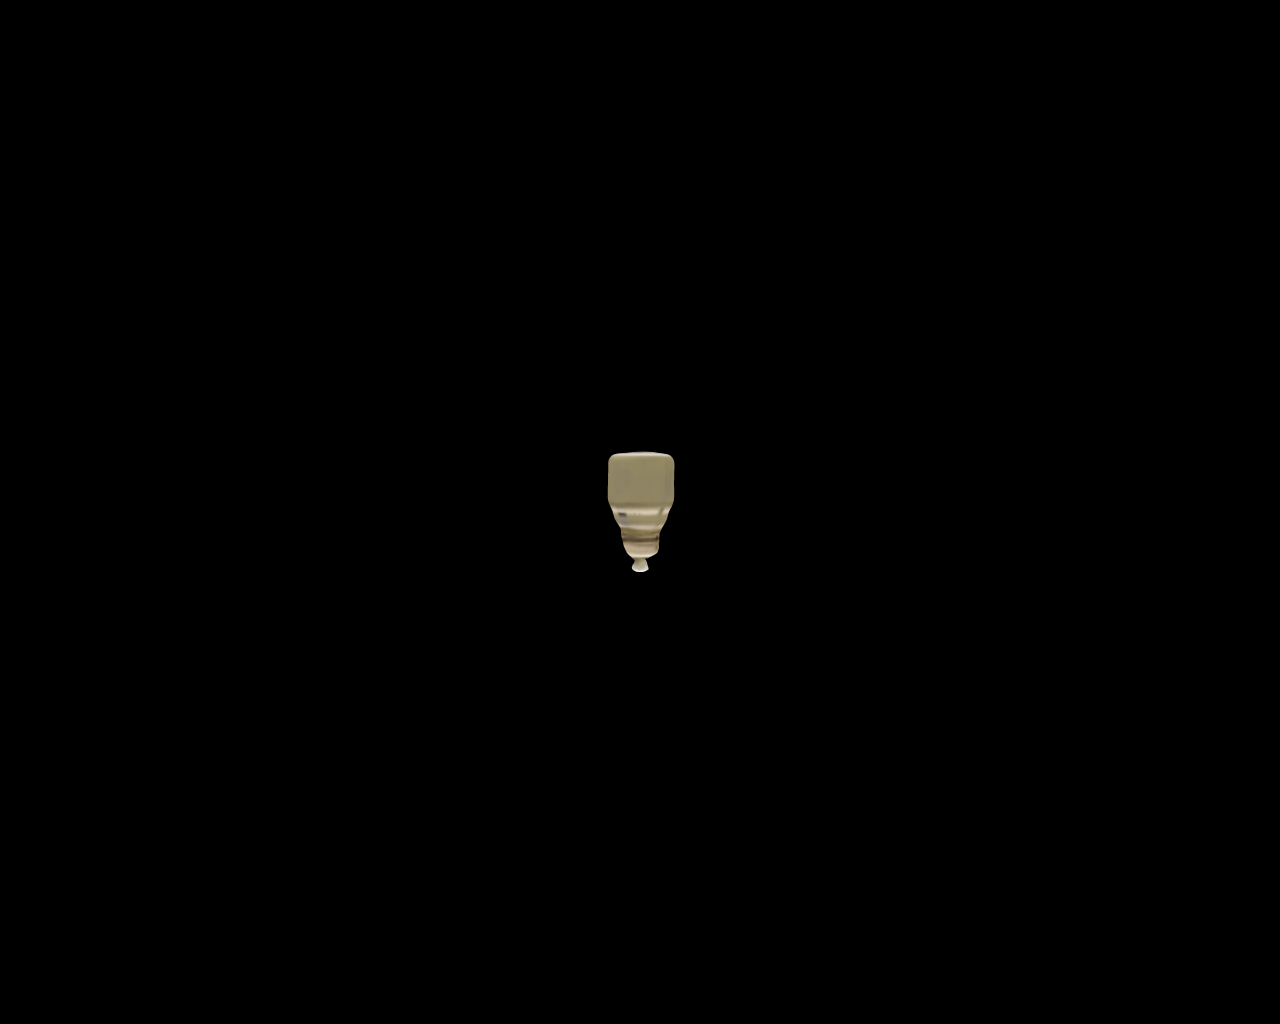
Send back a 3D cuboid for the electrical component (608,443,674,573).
[{"bbox_3d":[0.001,-0.003,0.650,0.040,0.078,0.040,0,4,0],"label":"electrical component"}]
